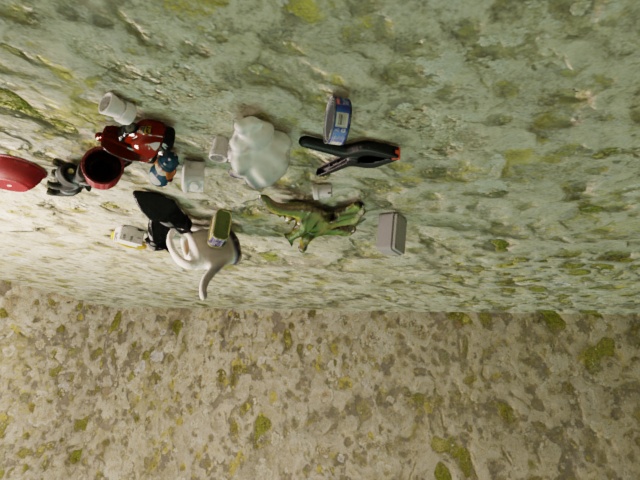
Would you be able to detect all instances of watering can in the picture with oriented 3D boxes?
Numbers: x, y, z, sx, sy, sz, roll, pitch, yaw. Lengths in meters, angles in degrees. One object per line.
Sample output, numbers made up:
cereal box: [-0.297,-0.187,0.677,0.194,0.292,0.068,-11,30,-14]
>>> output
watering can: [-0.347,0.055,1.623,0.225,0.354,0.102,-8,132,-34]

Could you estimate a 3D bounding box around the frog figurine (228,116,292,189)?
frog figurine: [-0.117,-0.182,1.031,0.138,0.124,0.156,-24,163,-23]

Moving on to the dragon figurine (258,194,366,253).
dragon figurine: [0.004,-0.072,1.439,0.242,0.124,0.405,-17,161,9]
